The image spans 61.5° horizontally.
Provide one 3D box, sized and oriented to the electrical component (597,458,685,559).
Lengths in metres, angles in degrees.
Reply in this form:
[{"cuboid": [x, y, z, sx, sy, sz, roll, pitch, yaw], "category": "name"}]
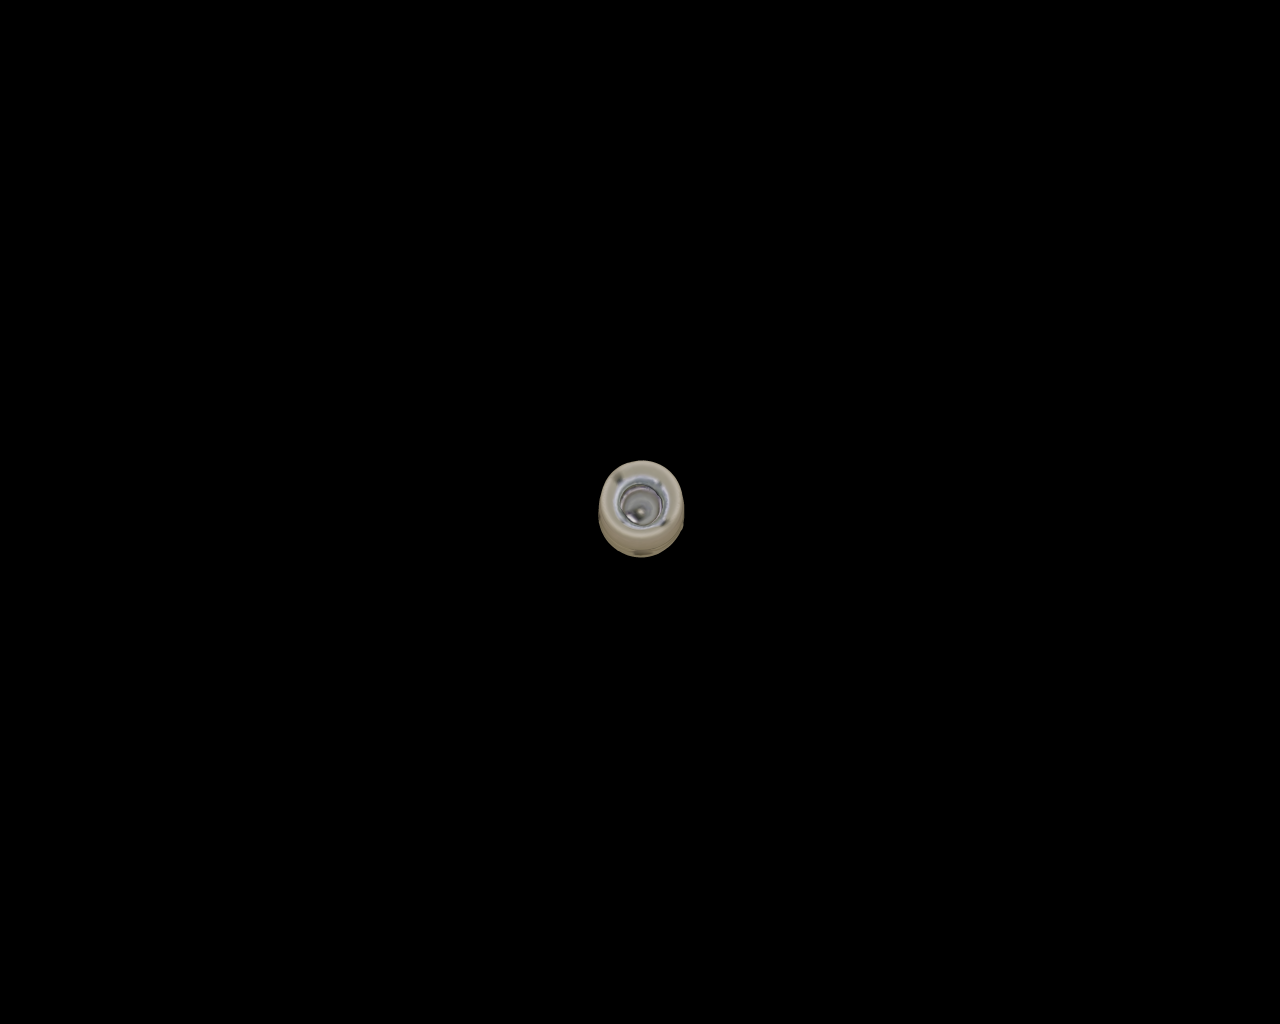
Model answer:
[{"cuboid": [0.001, -0.003, 0.650, 0.055, 0.055, 0.047, 0, -13, 0], "category": "electrical component"}]
